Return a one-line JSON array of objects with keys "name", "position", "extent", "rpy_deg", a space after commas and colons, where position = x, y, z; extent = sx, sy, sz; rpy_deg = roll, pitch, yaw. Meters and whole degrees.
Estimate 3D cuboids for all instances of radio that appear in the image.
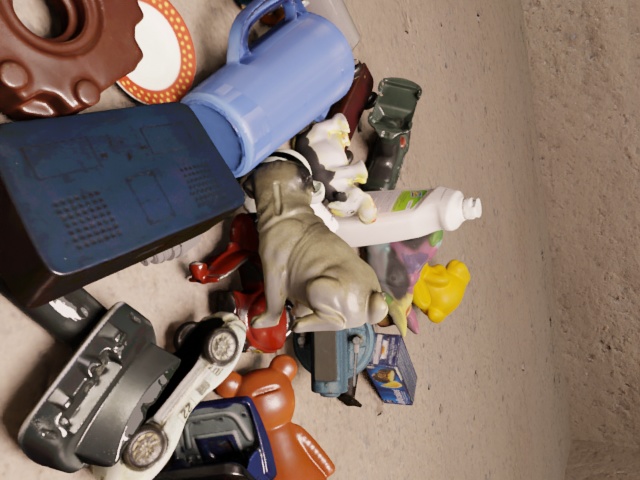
[{"name": "radio", "position": [-0.185, -0.046, 0.491], "extent": [0.131, 0.073, 0.229], "rpy_deg": [60, 35, -1]}]

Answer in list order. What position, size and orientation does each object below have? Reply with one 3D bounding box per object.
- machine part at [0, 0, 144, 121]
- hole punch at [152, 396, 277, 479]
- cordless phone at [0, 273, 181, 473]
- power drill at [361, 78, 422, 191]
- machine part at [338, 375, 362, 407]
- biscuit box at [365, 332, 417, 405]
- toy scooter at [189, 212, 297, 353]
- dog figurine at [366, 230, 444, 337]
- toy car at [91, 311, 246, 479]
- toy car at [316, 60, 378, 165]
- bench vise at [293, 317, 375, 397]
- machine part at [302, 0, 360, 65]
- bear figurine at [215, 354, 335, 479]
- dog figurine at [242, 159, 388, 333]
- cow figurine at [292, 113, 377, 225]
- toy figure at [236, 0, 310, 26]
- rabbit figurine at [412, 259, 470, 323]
[{"name": "machine part", "position": [-0.235, -0.192, 0.451], "extent": [0.179, 0.056, 0.179], "rpy_deg": [6, 83, -48]}, {"name": "hole punch", "position": [-0.111, 0.234, 0.577], "extent": [0.092, 0.142, 0.115], "rpy_deg": [-94, 168, -46]}, {"name": "cordless phone", "position": [-0.228, 0.097, 0.461], "extent": [0.184, 0.089, 0.146], "rpy_deg": [51, 47, -27]}, {"name": "power drill", "position": [0.129, -0.199, 0.969], "extent": [0.207, 0.086, 0.232], "rpy_deg": [97, 12, -71]}, {"name": "machine part", "position": [0.057, 0.211, 0.915], "extent": [0.084, 0.039, 0.139], "rpy_deg": [41, 52, -59]}, {"name": "biscuit box", "position": [0.130, 0.236, 0.964], "extent": [0.202, 0.059, 0.063], "rpy_deg": [64, 33, -51]}, {"name": "toy scooter", "position": [-0.097, 0.061, 0.652], "extent": [0.135, 0.075, 0.183], "rpy_deg": [-18, 100, -55]}, {"name": "dog figurine", "position": [0.153, 0.058, 0.954], "extent": [0.108, 0.192, 0.219], "rpy_deg": [8, 66, -63]}, {"name": "toy car", "position": [-0.148, 0.154, 0.544], "extent": [0.202, 0.074, 0.056], "rpy_deg": [-53, 123, -30]}, {"name": "toy car", "position": [0.042, -0.213, 0.904], "extent": [0.089, 0.053, 0.202], "rpy_deg": [47, 55, -42]}, {"name": "bench vise", "position": [0.016, 0.107, 0.789], "extent": [0.240, 0.129, 0.223], "rpy_deg": [40, 37, -77]}, {"name": "machine part", "position": [-0.007, -0.361, 0.815], "extent": [0.243, 0.079, 0.079], "rpy_deg": [53, 46, -42]}, {"name": "bear figurine", "position": [-0.063, 0.256, 0.680], "extent": [0.120, 0.132, 0.196], "rpy_deg": [-16, 70, -24]}, {"name": "dog figurine", "position": [-0.005, -0.002, 0.597], "extent": [0.121, 0.173, 0.190], "rpy_deg": [-6, 93, -64]}, {"name": "cow figurine", "position": [0.021, -0.092, 0.789], "extent": [0.068, 0.098, 0.167], "rpy_deg": [72, -2, -77]}, {"name": "toy figure", "position": [-0.069, -0.332, 0.735], "extent": [0.154, 0.064, 0.058], "rpy_deg": [12, 43, -60]}, {"name": "rabbit figurine", "position": [0.206, 0.080, 1.111], "extent": [0.173, 0.122, 0.162], "rpy_deg": [53, 54, -22]}]
